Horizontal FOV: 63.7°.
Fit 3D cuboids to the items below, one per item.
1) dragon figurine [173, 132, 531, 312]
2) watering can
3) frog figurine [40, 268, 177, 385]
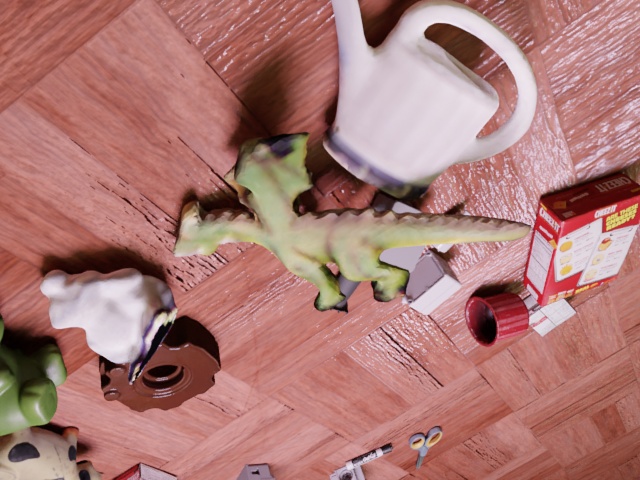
[{"bbox_3d":[0.002,-0.030,0.591,0.407,0.125,0.239,-16,140,28],"label":"dragon figurine"},{"bbox_3d":[0.079,-0.171,0.574,0.345,0.106,0.220,24,120,-22],"label":"watering can"},{"bbox_3d":[-0.275,0.088,0.669,0.159,0.125,0.134,30,130,1],"label":"frog figurine"}]
